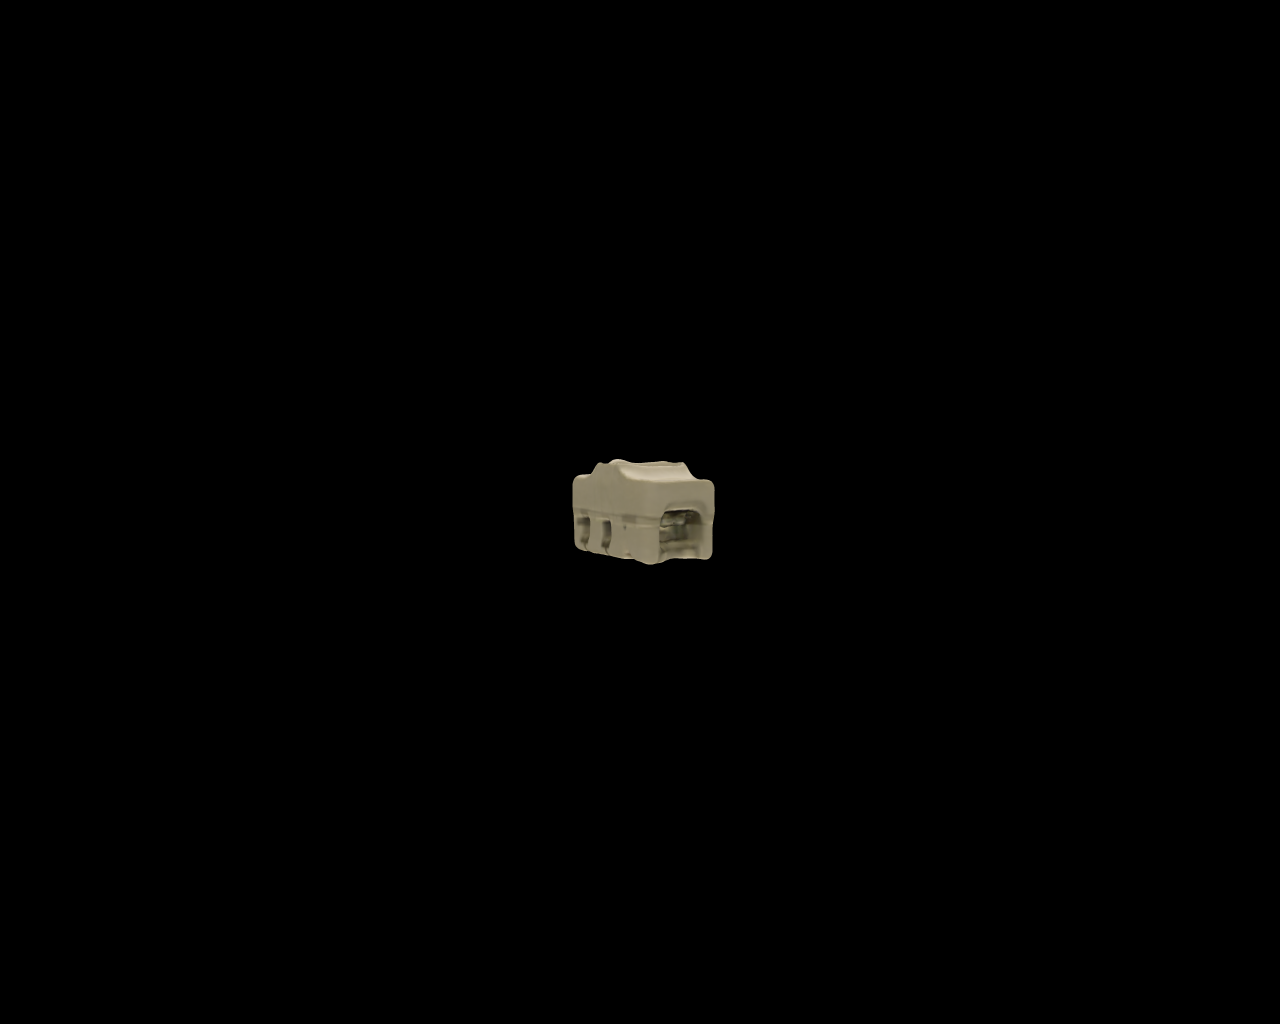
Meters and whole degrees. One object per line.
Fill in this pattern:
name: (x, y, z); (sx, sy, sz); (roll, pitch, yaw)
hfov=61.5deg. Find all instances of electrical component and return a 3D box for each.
electrical component: (0.001, -0.003, 0.650); (0.050, 0.055, 0.089); (-3, 6, -32)
